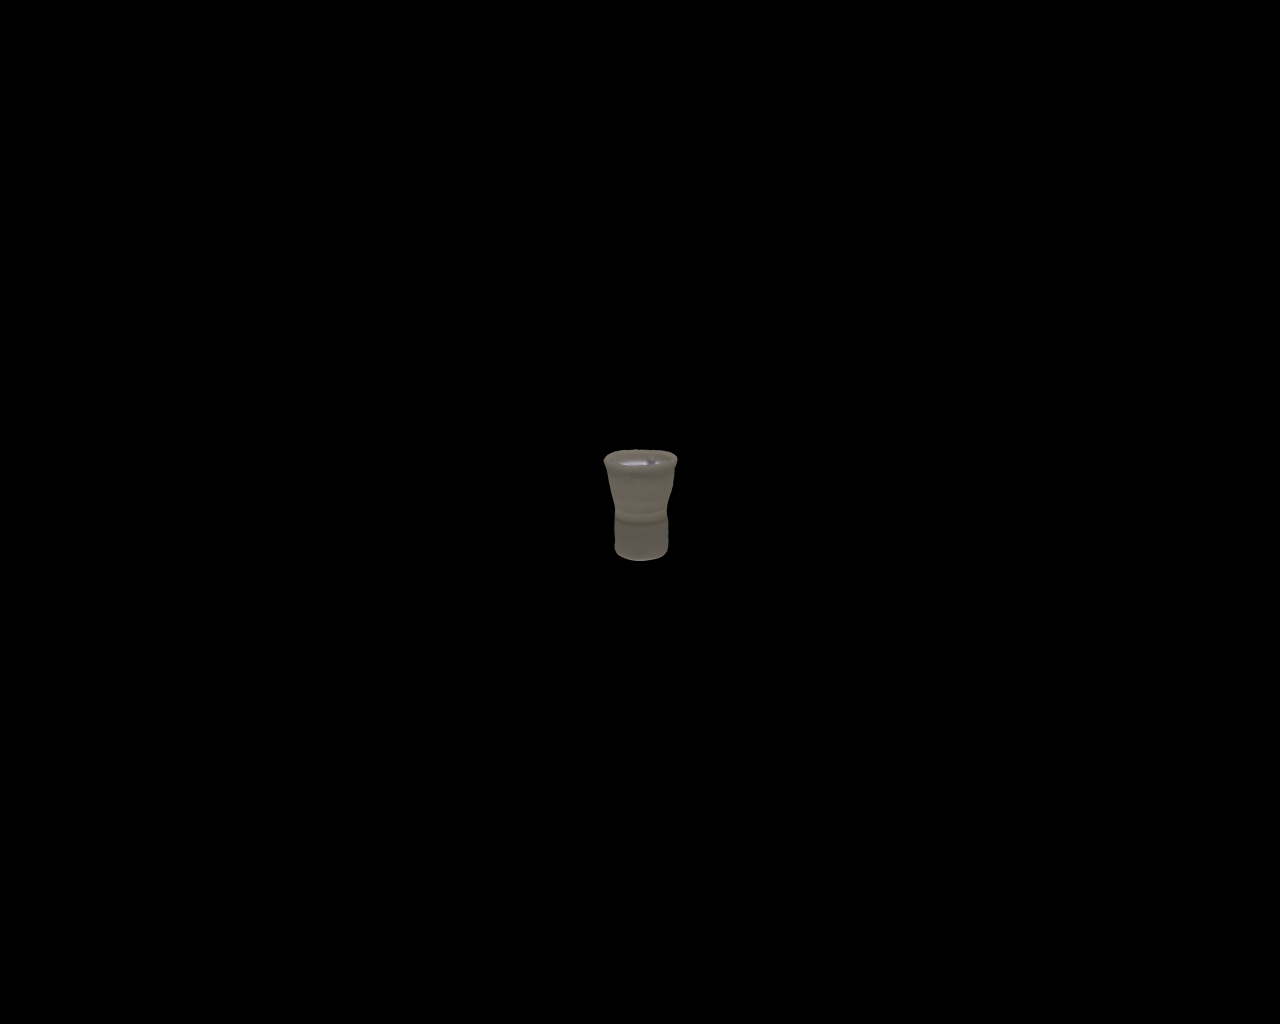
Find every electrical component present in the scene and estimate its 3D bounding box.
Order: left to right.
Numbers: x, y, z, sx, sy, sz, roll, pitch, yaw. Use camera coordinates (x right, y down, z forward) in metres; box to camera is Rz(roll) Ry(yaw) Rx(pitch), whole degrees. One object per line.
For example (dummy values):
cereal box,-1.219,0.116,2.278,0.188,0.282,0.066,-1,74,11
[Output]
electrical component,0.001,-0.003,0.650,0.044,0.065,0.044,0,18,0
